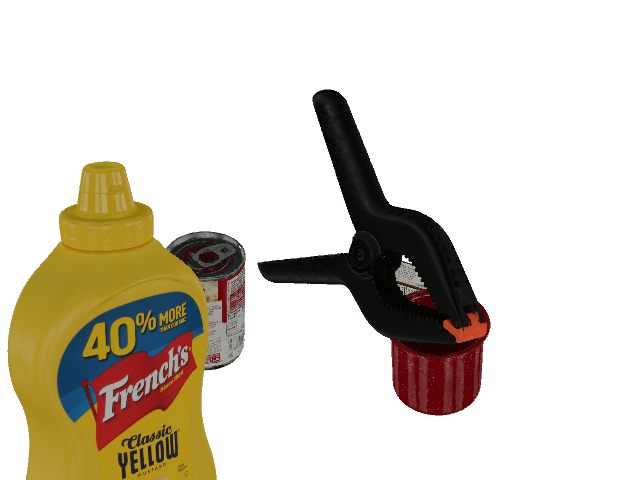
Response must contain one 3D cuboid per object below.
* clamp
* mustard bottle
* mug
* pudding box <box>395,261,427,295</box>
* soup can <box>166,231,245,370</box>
[{"bbox_3d":[0.039,-0.003,0.760,0.036,0.165,0.210,-10,32,-42],"label":"clamp"},{"bbox_3d":[-0.094,0.059,0.489,0.096,0.192,0.058,-15,22,-41],"label":"mustard bottle"},{"bbox_3d":[0.107,0.096,0.976,0.093,0.081,0.117,1,38,8],"label":"mug"},{"bbox_3d":[0.117,0.073,1.230,0.114,0.090,0.039,15,46,27],"label":"pudding box"},{"bbox_3d":[-0.098,0.053,0.920,0.068,0.102,0.068,2,35,-2],"label":"soup can"}]
